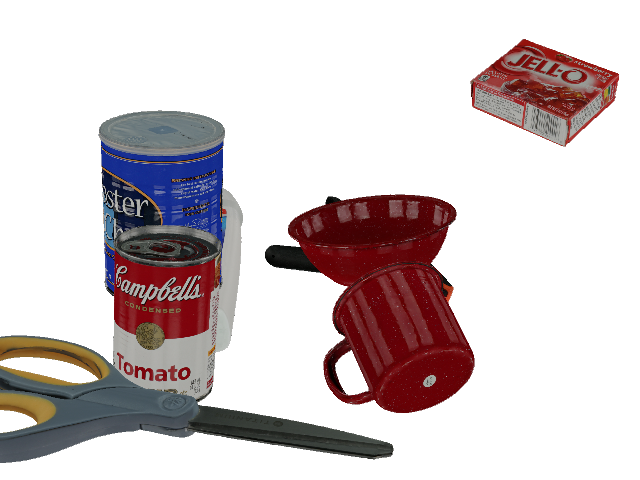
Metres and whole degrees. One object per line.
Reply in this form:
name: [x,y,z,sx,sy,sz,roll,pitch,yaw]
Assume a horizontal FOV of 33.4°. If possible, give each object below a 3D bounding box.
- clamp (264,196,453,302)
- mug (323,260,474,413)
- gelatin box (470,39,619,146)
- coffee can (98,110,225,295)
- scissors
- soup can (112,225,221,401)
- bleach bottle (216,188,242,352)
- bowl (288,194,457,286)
clamp: [0.050,0.027,1.230,0.210,0.036,0.164,30,37,22]
mug: [0.055,0.082,0.811,0.117,0.081,0.093,-31,-39,9]
gelatin box: [0.173,-0.117,0.828,0.089,0.030,0.073,30,53,31]
coffee can: [-0.133,-0.028,0.901,0.103,0.140,0.103,2,23,-1]
scissors: [-0.079,0.081,0.455,0.202,0.016,0.096,14,28,26]
soup can: [-0.100,0.048,0.689,0.068,0.102,0.068,4,20,-2]
bleach bottle: [-0.135,0.014,1.120,0.102,0.068,0.251,-3,36,1]
bowl: [0.052,0.004,1.021,0.162,0.055,0.162,-7,17,2]
